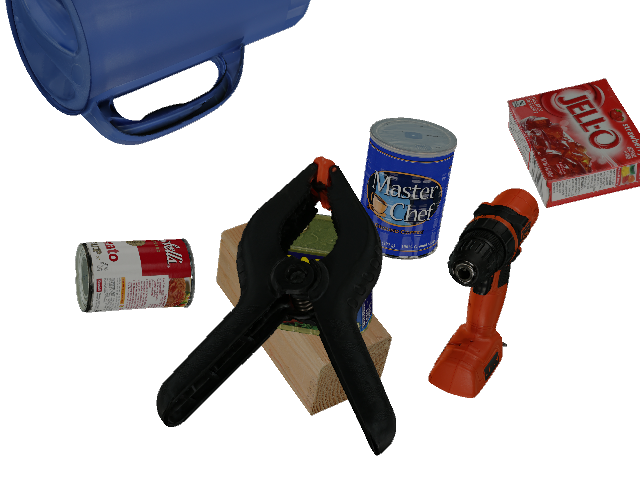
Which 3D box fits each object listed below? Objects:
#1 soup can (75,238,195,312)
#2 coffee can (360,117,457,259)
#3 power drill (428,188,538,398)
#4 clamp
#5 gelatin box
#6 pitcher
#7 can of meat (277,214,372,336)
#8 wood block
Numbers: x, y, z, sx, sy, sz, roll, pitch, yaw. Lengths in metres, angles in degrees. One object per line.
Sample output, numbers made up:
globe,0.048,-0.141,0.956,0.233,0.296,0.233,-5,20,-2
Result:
soup can,-0.179,0.034,1.026,0.102,0.068,0.069,-2,1,-24
coffee can,0.101,-0.063,1.275,0.102,0.140,0.103,6,28,-3
power drill,0.155,0.056,1.036,0.057,0.188,0.184,21,29,20
clamp,-0.002,0.034,0.561,0.120,0.171,0.039,16,-28,10
gelatin box,0.176,-0.069,0.730,0.073,0.089,0.030,-13,-44,-1
pitcher,-0.124,-0.192,0.896,0.242,0.149,0.145,-25,44,-32
can of meat,-0.007,0.028,0.867,0.102,0.084,0.057,8,30,17
wood block,-0.022,0.074,1.160,0.090,0.090,0.206,-20,53,-27
